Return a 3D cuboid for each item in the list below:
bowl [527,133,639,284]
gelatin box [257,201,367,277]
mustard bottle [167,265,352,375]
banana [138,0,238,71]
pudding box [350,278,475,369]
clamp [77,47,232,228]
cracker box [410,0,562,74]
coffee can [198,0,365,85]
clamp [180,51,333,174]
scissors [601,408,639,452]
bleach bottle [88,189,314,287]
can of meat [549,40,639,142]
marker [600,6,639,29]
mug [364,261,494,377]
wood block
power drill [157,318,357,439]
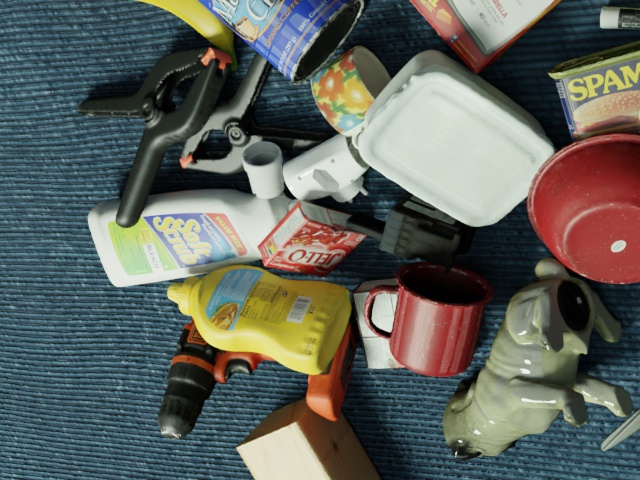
[{"bbox_3d":[0.262,-0.013,0.938,0.162,0.055,0.162,9,133,9],"label":"bowl"},{"bbox_3d":[-0.007,0.001,1.084,0.073,0.089,0.030,-46,51,29],"label":"gelatin box"},{"bbox_3d":[-0.071,0.073,1.097,0.192,0.096,0.058,12,145,21],"label":"mustard bottle"},{"bbox_3d":[-0.163,-0.245,1.098,0.198,0.037,0.070,30,117,13],"label":"banana"},{"bbox_3d":[0.095,0.084,1.093,0.114,0.039,0.090,-7,102,24],"label":"pudding box"},{"bbox_3d":[-0.176,-0.137,1.119,0.210,0.036,0.165,-44,61,25],"label":"clamp"},{"bbox_3d":[0.164,-0.276,0.916,0.164,0.072,0.214,48,119,1],"label":"cracker box"},{"bbox_3d":[-0.043,-0.231,1.009,0.140,0.102,0.103,41,120,7],"label":"coffee can"},{"bbox_3d":[-0.081,-0.126,1.099,0.172,0.039,0.120,-17,102,25],"label":"clamp"},{"bbox_3d":[0.330,0.125,1.011,0.202,0.016,0.096,-32,91,30],"label":"scissors"},{"bbox_3d":[-0.123,-0.016,1.147,0.251,0.068,0.102,-11,104,25],"label":"bleach bottle"},{"bbox_3d":[0.262,-0.123,0.932,0.102,0.057,0.084,-12,105,28],"label":"can of meat"},{"bbox_3d":[0.302,-0.188,0.911,0.121,0.020,0.020,8,111,23],"label":"marker"},{"bbox_3d":[0.099,0.074,1.013,0.117,0.093,0.081,8,113,-2],"label":"mug"},{"bbox_3d":[0.011,0.282,1.172,0.090,0.090,0.206,-28,94,29],"label":"wood block"},{"bbox_3d":[-0.065,0.136,1.120,0.188,0.184,0.057,8,148,15],"label":"power drill"}]
